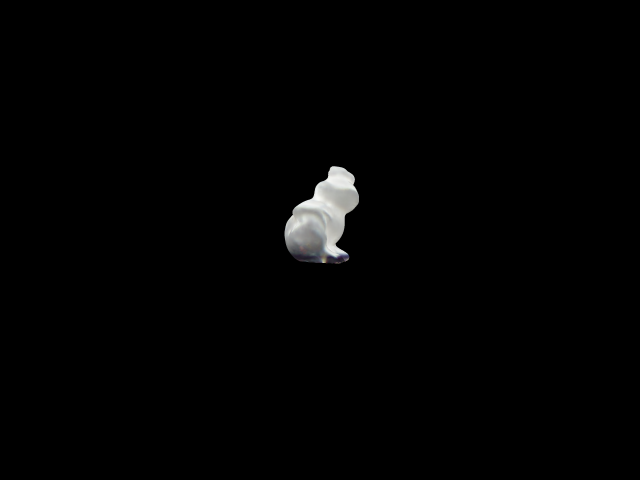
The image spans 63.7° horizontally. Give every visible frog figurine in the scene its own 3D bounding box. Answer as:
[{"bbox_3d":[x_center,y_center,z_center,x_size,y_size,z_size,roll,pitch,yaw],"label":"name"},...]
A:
[{"bbox_3d":[0.003,-0.043,0.850,0.122,0.160,0.137,-1,-2,31],"label":"frog figurine"}]
